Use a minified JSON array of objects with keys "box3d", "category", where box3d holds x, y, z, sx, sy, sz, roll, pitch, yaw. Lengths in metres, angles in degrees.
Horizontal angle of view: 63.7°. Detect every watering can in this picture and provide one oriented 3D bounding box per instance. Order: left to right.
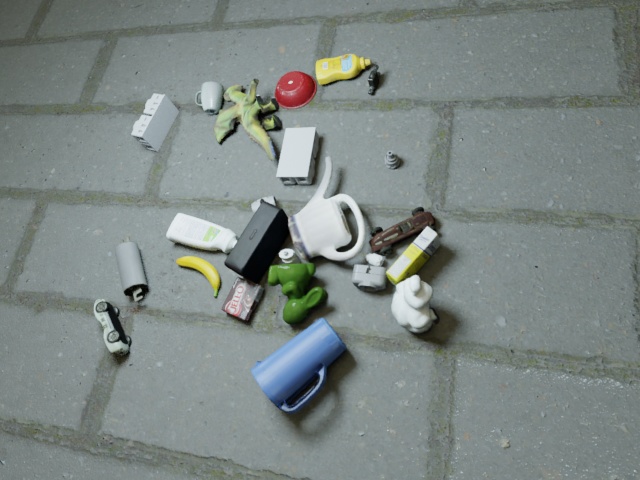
[{"box3d":[0.005,-0.079,1.561,0.224,0.102,0.354,-24,62,6],"category":"watering can"}]

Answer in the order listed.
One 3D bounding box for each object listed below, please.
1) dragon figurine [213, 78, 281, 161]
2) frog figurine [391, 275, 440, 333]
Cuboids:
[{"box3d":[-0.273,-0.414,1.827,0.241,0.121,0.419,-22,58,25],"category":"dragon figurine"},{"box3d":[0.242,0.167,1.343,0.122,0.157,0.140,-19,62,9],"category":"frog figurine"}]
